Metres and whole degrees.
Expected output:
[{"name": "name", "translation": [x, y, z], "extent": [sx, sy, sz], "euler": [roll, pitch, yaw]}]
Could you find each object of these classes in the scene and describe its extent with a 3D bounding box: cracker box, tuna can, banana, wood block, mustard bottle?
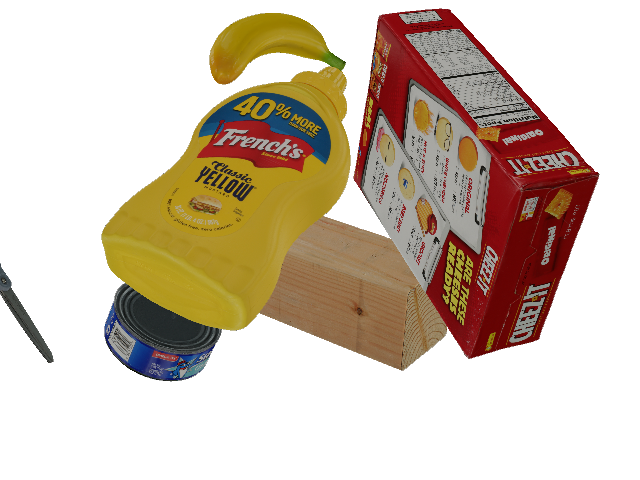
[{"name": "cracker box", "translation": [0.104, -0.048, 0.795], "extent": [0.072, 0.164, 0.214], "euler": [-12, 46, -21]}, {"name": "tuna can", "translation": [-0.121, 0.068, 0.820], "extent": [0.086, 0.034, 0.086], "euler": [19, 30, -12]}, {"name": "banana", "translation": [-0.048, -0.180, 0.981], "extent": [0.070, 0.037, 0.197], "euler": [42, 32, 20]}, {"name": "wood block", "translation": [0.020, 0.043, 1.078], "extent": [0.206, 0.091, 0.090], "euler": [20, 32, 30]}, {"name": "mustard bottle", "translation": [-0.037, -0.040, 0.632], "extent": [0.096, 0.191, 0.058], "euler": [22, -36, 19]}]

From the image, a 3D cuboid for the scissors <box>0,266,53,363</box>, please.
[{"name": "scissors", "translation": [-0.325, 0.026, 1.090], "extent": [0.016, 0.201, 0.096], "euler": [-26, 26, 24]}]
